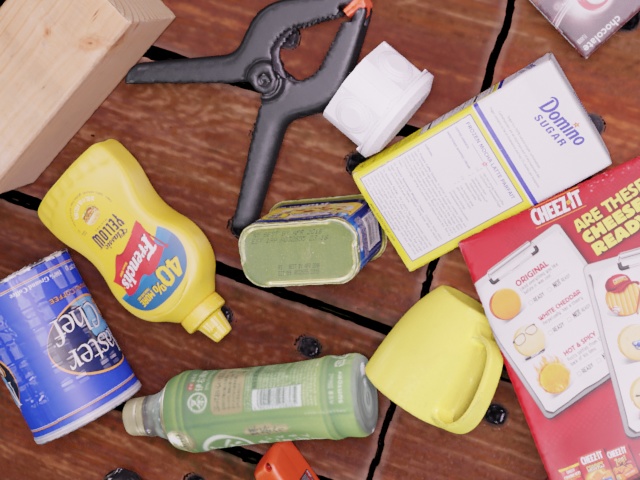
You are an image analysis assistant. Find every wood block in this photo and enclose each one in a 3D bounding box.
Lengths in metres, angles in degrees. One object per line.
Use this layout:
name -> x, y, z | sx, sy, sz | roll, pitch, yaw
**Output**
wood block -> -0.230, -0.140, 0.884 | 0.090, 0.090, 0.206 | 47, 111, 2

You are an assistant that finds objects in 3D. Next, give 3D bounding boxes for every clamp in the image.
clamp -> -0.050, -0.133, 0.858 | 0.164, 0.036, 0.210 | 46, 109, 2

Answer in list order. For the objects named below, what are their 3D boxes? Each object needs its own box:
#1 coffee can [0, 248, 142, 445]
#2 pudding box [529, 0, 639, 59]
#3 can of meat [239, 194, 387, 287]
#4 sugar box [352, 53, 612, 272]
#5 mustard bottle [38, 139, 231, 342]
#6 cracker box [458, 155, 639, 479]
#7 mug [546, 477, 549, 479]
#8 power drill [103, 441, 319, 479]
coffee can -> -0.234, 0.092, 0.934 | 0.103, 0.102, 0.140 | -26, 94, 21
pudding box -> 0.202, -0.201, 0.764 | 0.090, 0.039, 0.114 | 47, 111, 2
can of meat -> -0.005, 0.001, 0.852 | 0.102, 0.083, 0.057 | -4, 102, 18
sugar box -> 0.122, -0.058, 0.818 | 0.176, 0.048, 0.093 | -29, 100, 18
mustard bottle -> -0.147, 0.012, 0.912 | 0.191, 0.058, 0.096 | 46, 110, 2
cracker box -> 0.217, 0.068, 0.767 | 0.164, 0.072, 0.214 | -26, 68, 20
mug -> 0.205, 0.216, 0.840 | 0.093, 0.081, 0.117 | -20, 97, 20
power drill -> -0.086, 0.252, 0.952 | 0.188, 0.057, 0.184 | -34, 96, 24
